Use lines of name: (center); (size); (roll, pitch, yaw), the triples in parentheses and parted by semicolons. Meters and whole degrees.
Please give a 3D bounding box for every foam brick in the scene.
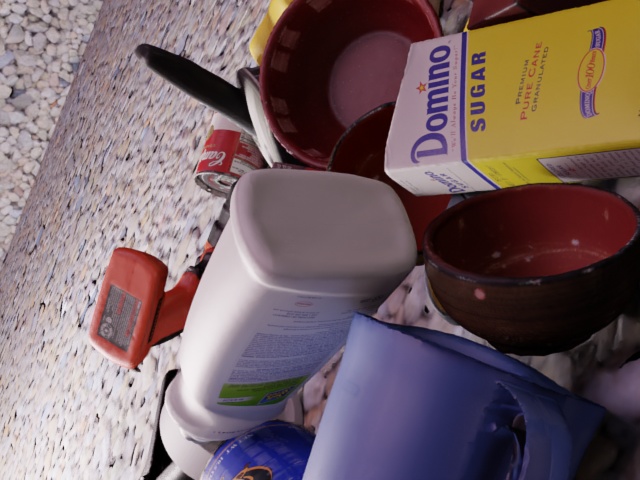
foam brick: (0.140, -0.141, 0.649); (0.051, 0.078, 0.053); (-17, 53, 63)

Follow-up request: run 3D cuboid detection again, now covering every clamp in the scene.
clamp: (-0.150, 0.240, 1.014); (0.165, 0.036, 0.210); (22, 92, 67)

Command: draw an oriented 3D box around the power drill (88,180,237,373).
power drill: (-0.119, 0.032, 0.967); (0.057, 0.187, 0.184); (25, 109, 23)

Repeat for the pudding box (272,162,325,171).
pudding box: (-0.006, 0.001, 0.834); (0.039, 0.090, 0.113); (46, -123, -68)

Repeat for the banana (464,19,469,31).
banana: (0.086, -0.098, 0.750); (0.198, 0.069, 0.037); (-51, 60, 18)

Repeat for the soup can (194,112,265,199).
soup can: (-0.088, -0.101, 1.133); (0.069, 0.068, 0.102); (-21, 51, 61)

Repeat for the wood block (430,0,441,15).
wood block: (0.054, -0.271, 0.937); (0.091, 0.090, 0.206); (-35, 39, 53)

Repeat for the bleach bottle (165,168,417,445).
bleach bottle: (-0.041, 0.058, 0.629); (0.251, 0.102, 0.068); (-54, 42, 48)

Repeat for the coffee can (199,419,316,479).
coffee can: (-0.011, 0.181, 0.670); (0.103, 0.102, 0.140); (-69, 22, -1)

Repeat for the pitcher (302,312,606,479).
pitcher: (0.041, 0.166, 0.520); (0.145, 0.149, 0.243); (19, 87, 30)

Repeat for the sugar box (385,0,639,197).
sugar box: (0.121, -0.079, 0.606); (0.177, 0.048, 0.093); (-3, 65, 41)

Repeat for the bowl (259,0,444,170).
bowl: (0.034, -0.130, 0.847); (0.162, 0.055, 0.162); (-3, 83, 28)

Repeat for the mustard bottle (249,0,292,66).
mustard bottle: (-0.021, -0.210, 1.051); (0.096, 0.058, 0.192); (-35, -3, -22)

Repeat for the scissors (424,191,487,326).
scissors: (0.107, -0.045, 0.652); (0.096, 0.016, 0.201); (-4, 66, 30)
